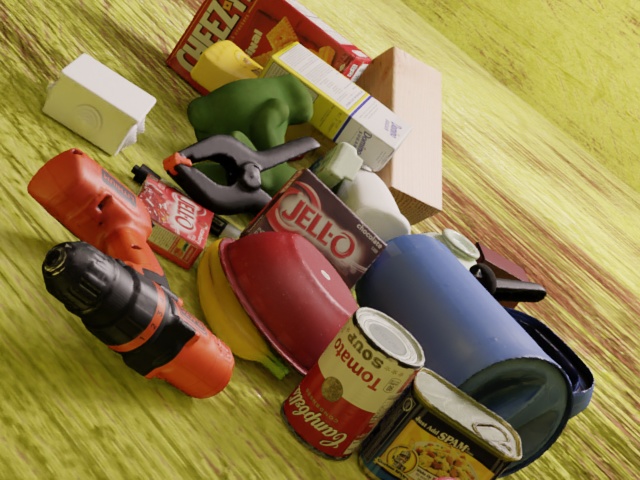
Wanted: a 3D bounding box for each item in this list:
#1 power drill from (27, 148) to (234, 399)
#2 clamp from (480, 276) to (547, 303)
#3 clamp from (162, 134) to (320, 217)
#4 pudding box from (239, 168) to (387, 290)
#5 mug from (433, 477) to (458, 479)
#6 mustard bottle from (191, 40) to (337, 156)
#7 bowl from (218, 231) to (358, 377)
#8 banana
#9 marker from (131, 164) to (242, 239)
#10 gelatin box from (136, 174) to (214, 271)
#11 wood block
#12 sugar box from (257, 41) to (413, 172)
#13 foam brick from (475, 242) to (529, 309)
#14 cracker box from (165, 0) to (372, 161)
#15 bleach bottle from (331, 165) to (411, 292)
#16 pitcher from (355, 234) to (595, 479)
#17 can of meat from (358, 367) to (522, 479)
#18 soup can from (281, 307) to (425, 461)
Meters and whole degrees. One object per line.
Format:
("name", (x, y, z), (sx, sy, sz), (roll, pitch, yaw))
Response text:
("power drill", (-0.149, 0.016, 0.761), (0.184, 0.057, 0.188), (49, 5, -47))
("clamp", (0.151, 0.055, 1.206), (0.210, 0.036, 0.164), (36, 45, 13))
("clamp", (-0.069, -0.048, 1.036), (0.171, 0.039, 0.120), (1, 71, -31))
("pudding box", (-0.007, 0.001, 1.017), (0.113, 0.090, 0.039), (44, -11, -15))
("mug", (0.073, 0.207, 0.712), (0.117, 0.082, 0.093), (36, 19, 1))
("mustard bottle", (-0.058, -0.161, 1.275), (0.191, 0.058, 0.096), (38, 21, 5))
("bowl", (-0.015, 0.047, 0.911), (0.162, 0.055, 0.162), (49, 11, -13))
("banana", (-0.077, 0.046, 0.914), (0.069, 0.037, 0.198), (47, 12, -34))
("marker", (-0.130, -0.035, 1.029), (0.121, 0.020, 0.020), (35, 19, -4))
("gelatin box", (-0.136, -0.018, 0.963), (0.073, 0.030, 0.089), (32, 20, -11))
("wood block", (0.094, -0.127, 1.360), (0.090, 0.090, 0.206), (22, 58, -33))
("sugar box", (0.018, -0.156, 1.238), (0.176, 0.048, 0.093), (39, 29, 1))
("foam brick", (0.222, 0.049, 1.370), (0.078, 0.053, 0.051), (31, 20, -16))
("cracker box", (-0.068, -0.228, 1.363), (0.214, 0.164, 0.072), (40, 18, 11))
("bleach bottle", (0.042, -0.039, 1.198), (0.068, 0.103, 0.251), (23, 22, -13))
("pitcher", (0.130, 0.096, 0.993), (0.149, 0.145, 0.243), (40, 11, -34))
("can of meat", (0.093, 0.165, 0.839), (0.102, 0.084, 0.057), (34, 19, -5))
("soup can", (0.026, 0.111, 0.824), (0.068, 0.102, 0.068), (32, 20, -13))
